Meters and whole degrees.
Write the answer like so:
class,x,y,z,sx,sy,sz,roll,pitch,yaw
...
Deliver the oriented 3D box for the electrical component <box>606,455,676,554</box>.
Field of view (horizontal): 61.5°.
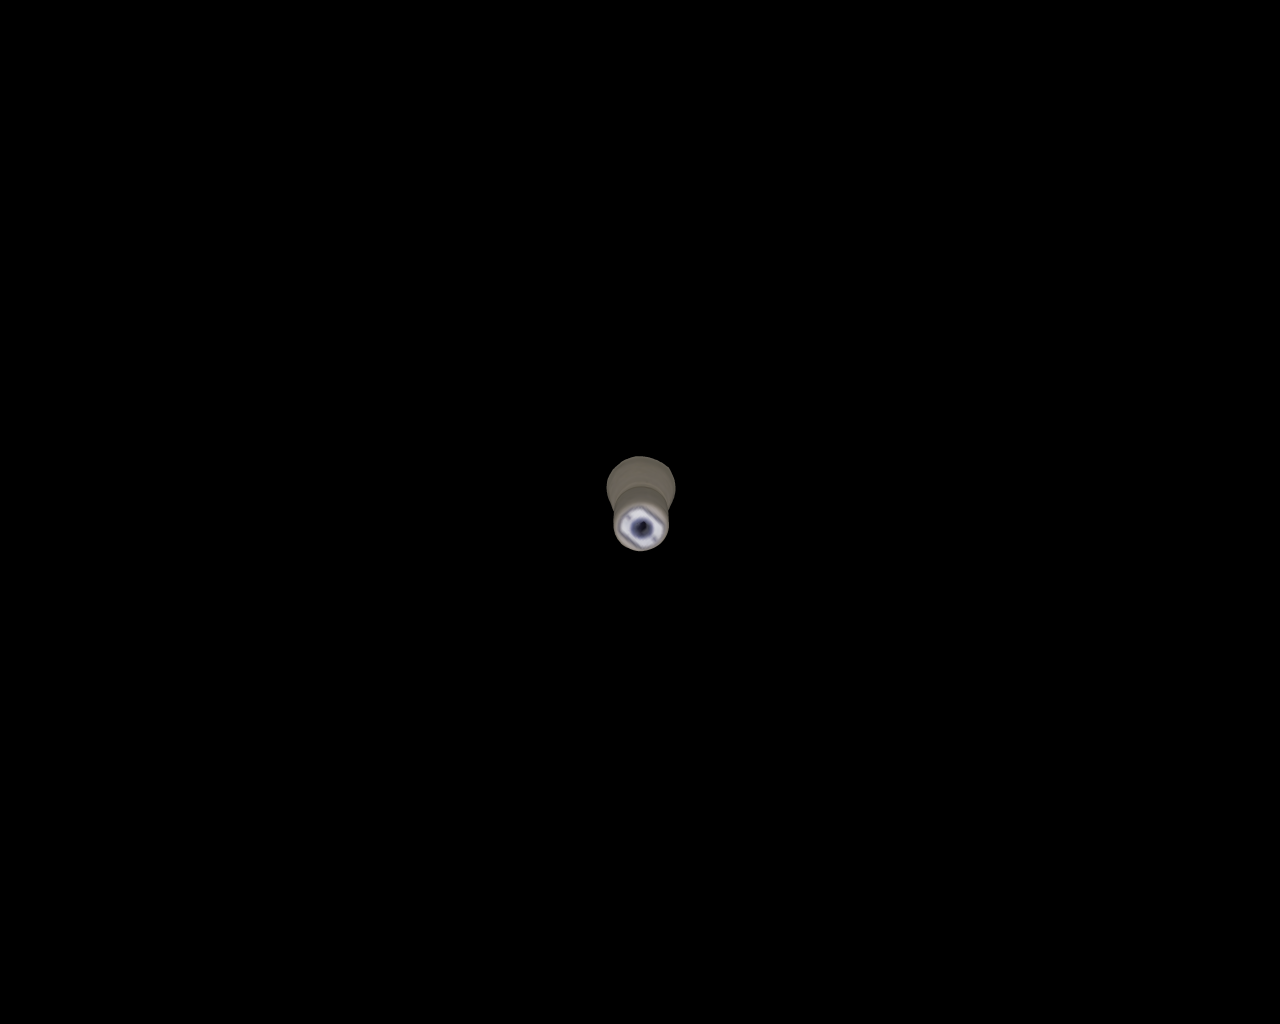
class,x,y,z,sx,sy,sz,roll,pitch,yaw
electrical component,0.001,-0.003,0.650,0.044,0.044,0.065,0,24,0
